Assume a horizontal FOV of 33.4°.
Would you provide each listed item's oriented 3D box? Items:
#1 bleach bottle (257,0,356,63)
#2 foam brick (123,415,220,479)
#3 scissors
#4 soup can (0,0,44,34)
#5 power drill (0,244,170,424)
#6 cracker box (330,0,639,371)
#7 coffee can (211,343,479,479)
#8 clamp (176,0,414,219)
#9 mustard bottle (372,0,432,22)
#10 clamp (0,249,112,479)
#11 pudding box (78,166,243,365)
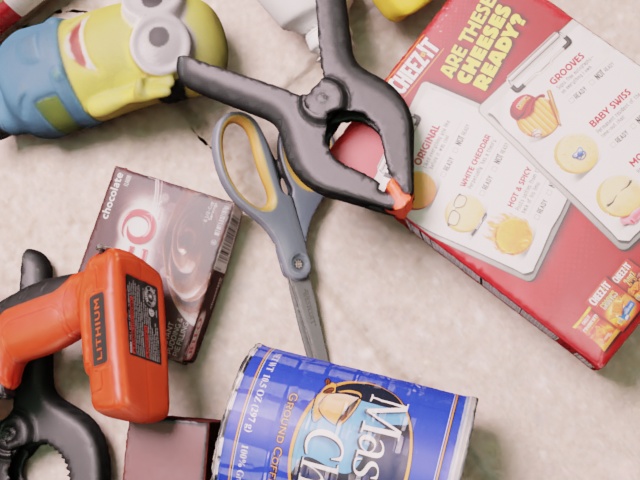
[{"bbox_3d":[-0.030,-0.241,0.724,0.068,0.102,0.251,-26,85,47],"label":"bleach bottle"},{"bbox_3d":[-0.087,0.139,0.677,0.051,0.078,0.053,2,80,9],"label":"foam brick"},{"bbox_3d":[-0.005,0.001,0.710,0.096,0.016,0.202,-31,99,-27],"label":"scissors"},{"bbox_3d":[-0.231,-0.183,0.749,0.102,0.068,0.068,-37,78,2],"label":"soup can"},{"bbox_3d":[-0.185,0.089,0.654,0.188,0.057,0.184,-13,70,20],"label":"power drill"},{"bbox_3d":[0.138,-0.046,0.673,0.214,0.072,0.164,38,88,13],"label":"cracker box"},{"bbox_3d":[0.016,0.129,0.649,0.140,0.102,0.103,13,84,10],"label":"coffee can"},{"bbox_3d":[0.007,-0.091,0.647,0.171,0.039,0.120,44,96,10],"label":"clamp"},{"bbox_3d":[0.030,-0.243,0.684,0.096,0.058,0.191,-39,99,-9],"label":"mustard bottle"},{"bbox_3d":[-0.197,0.120,0.716,0.164,0.036,0.210,-45,75,1],"label":"clamp"},{"bbox_3d":[-0.111,0.017,0.717,0.090,0.039,0.113,17,84,12],"label":"pudding box"}]
